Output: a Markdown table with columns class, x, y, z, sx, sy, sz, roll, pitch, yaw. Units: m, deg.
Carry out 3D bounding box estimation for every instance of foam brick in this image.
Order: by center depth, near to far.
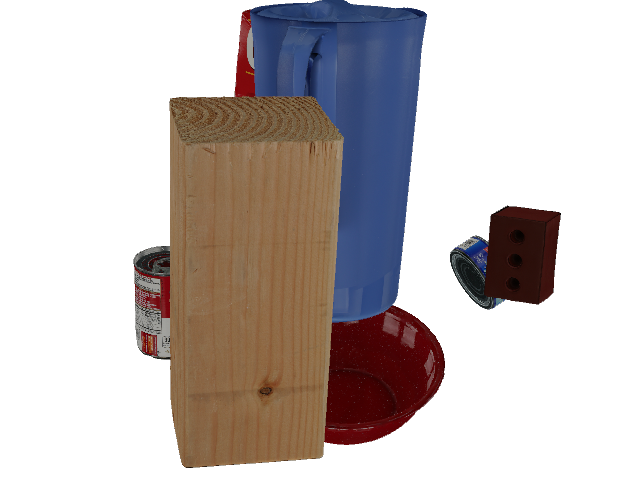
| class | x | y | z | sx | sy | sz | roll | pitch | yaw |
| --- | --- | --- | --- | --- | --- | --- | --- | --- | --- |
| foam brick | 0.182 | 0.012 | 0.959 | 0.053 | 0.078 | 0.051 | 9 | 16 | 25 |

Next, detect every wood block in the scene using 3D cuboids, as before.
| class | x | y | z | sx | sy | sz | roll | pitch | yaw |
| --- | --- | --- | --- | --- | --- | --- | --- | --- | --- |
| wood block | -0.044 | 0.024 | 0.645 | 0.090 | 0.206 | 0.090 | -2 | 24 | -12 |

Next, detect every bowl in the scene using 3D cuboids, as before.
| class | x | y | z | sx | sy | sz | roll | pitch | yaw |
| --- | --- | --- | --- | --- | --- | --- | --- | --- | --- |
| bowl | 0.020 | 0.115 | 0.876 | 0.162 | 0.055 | 0.162 | 0 | 35 | 0 |

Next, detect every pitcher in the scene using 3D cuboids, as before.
| class | x | y | z | sx | sy | sz | roll | pitch | yaw |
| --- | --- | --- | --- | --- | --- | --- | --- | --- | --- |
| pitcher | 0.008 | -0.061 | 0.829 | 0.149 | 0.243 | 0.145 | -8 | 20 | -27 |

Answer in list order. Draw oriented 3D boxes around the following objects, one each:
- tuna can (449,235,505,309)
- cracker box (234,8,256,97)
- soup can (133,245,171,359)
| class | x | y | z | sx | sy | sz | roll | pitch | yaw |
| --- | --- | --- | --- | --- | --- | --- | --- | --- | --- |
| tuna can | 0.192 | 0.039 | 1.273 | 0.033 | 0.086 | 0.086 | -32 | 8 | -13 |
| cracker box | -0.011 | -0.115 | 1.088 | 0.164 | 0.214 | 0.071 | 23 | 29 | 31 |
| soup can | -0.161 | 0.066 | 1.122 | 0.068 | 0.102 | 0.068 | 2 | 24 | -1 |
